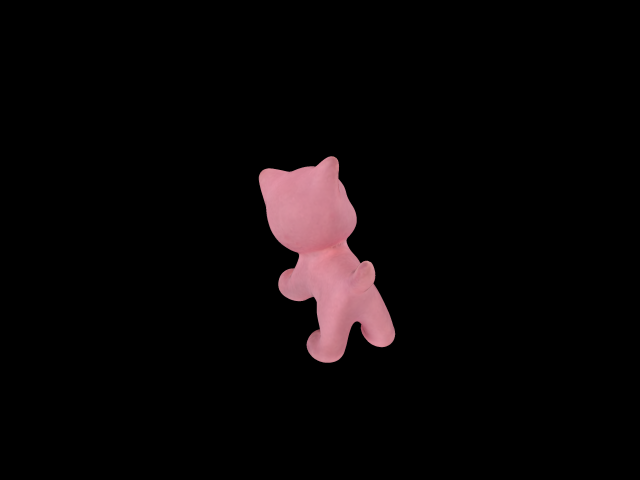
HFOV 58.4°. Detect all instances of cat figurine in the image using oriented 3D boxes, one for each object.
[{"bbox_3d":[0.004,0.001,0.400,0.067,0.118,0.127,-18,44,-19],"label":"cat figurine"}]
